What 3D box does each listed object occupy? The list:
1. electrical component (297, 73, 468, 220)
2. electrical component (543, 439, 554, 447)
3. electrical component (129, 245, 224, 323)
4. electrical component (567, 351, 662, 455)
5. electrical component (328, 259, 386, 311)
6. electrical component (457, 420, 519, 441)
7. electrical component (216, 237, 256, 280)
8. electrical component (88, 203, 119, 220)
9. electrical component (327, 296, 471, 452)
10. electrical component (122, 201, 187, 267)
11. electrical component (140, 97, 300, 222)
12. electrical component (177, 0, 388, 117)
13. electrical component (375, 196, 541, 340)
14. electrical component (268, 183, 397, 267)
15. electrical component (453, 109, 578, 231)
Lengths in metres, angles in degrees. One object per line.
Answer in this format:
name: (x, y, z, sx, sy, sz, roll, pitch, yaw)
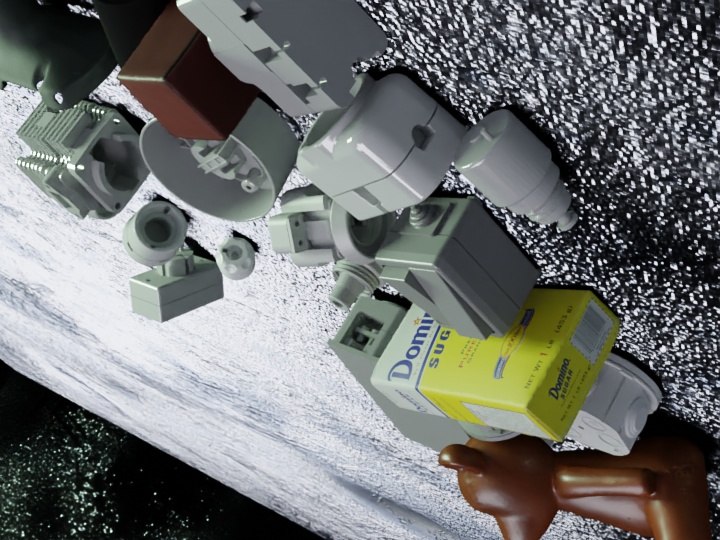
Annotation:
electrical component: (0.007, -0.070, 0.604, 0.059, 0.053, 0.095, 38, 161, -18)
electrical component: (0.134, 0.122, 0.894, 0.055, 0.055, 0.047, 22, 155, 28)
electrical component: (-0.183, 0.000, 1.068, 0.047, 0.083, 0.075, 16, 118, 38)
electrical component: (0.168, 0.091, 0.764, 0.080, 0.051, 0.080, 28, 161, 10)
electrical component: (0.000, 0.000, 0.781, 0.048, 0.062, 0.048, 29, 161, 11)
electrical component: (0.101, 0.084, 0.810, 0.080, 0.080, 0.051, 12, 147, 46)
electrical component: (-0.113, -0.006, 0.987, 0.035, 0.035, 0.061, 29, 164, 8)
electrical component: (-0.251, -0.077, 1.009, 0.055, 0.048, 0.066, 31, 163, 26)
electrical component: (0.063, 0.099, 0.936, 0.105, 0.060, 0.186, 18, 157, 34)
electrical component: (-0.191, -0.035, 1.009, 0.055, 0.055, 0.047, 36, 157, -11)
electrical component: (-0.092, -0.081, 0.717, 0.099, 0.064, 0.099, 28, 161, 11)
electrical component: (-0.041, -0.125, 0.547, 0.089, 0.050, 0.056, 42, 158, -28)
electrical component: (0.057, -0.004, 0.684, 0.062, 0.061, 0.096, 7, 150, 51)
electrical component: (-0.013, -0.032, 0.714, 0.057, 0.078, 0.058, -1, 104, 41)
electrical component: (0.084, -0.049, 0.560, 0.078, 0.040, 0.040, 40, 160, -22)
